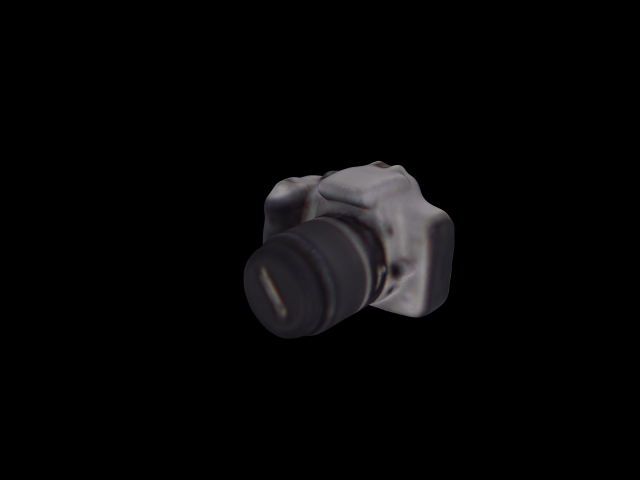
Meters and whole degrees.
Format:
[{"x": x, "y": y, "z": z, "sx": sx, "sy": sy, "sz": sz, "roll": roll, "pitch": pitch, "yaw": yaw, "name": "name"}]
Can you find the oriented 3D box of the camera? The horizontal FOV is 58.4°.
[{"x": 0.004, "y": 0.001, "z": 0.400, "sx": 0.142, "sy": 0.101, "sz": 0.137, "roll": 17, "pitch": 27, "yaw": 37, "name": "camera"}]
